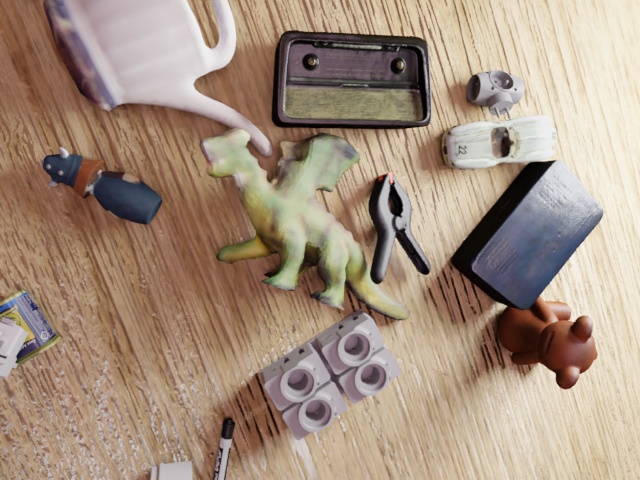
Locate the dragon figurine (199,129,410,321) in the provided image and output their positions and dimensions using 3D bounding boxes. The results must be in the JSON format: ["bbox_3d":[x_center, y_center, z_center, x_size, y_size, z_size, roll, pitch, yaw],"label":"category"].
[{"bbox_3d":[0.002,-0.038,0.750,0.408,0.122,0.244,20,84,-30],"label":"dragon figurine"}]

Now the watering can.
[{"bbox_3d":[-0.209,-0.236,0.681,0.225,0.105,0.343,-25,109,-10],"label":"watering can"}]
